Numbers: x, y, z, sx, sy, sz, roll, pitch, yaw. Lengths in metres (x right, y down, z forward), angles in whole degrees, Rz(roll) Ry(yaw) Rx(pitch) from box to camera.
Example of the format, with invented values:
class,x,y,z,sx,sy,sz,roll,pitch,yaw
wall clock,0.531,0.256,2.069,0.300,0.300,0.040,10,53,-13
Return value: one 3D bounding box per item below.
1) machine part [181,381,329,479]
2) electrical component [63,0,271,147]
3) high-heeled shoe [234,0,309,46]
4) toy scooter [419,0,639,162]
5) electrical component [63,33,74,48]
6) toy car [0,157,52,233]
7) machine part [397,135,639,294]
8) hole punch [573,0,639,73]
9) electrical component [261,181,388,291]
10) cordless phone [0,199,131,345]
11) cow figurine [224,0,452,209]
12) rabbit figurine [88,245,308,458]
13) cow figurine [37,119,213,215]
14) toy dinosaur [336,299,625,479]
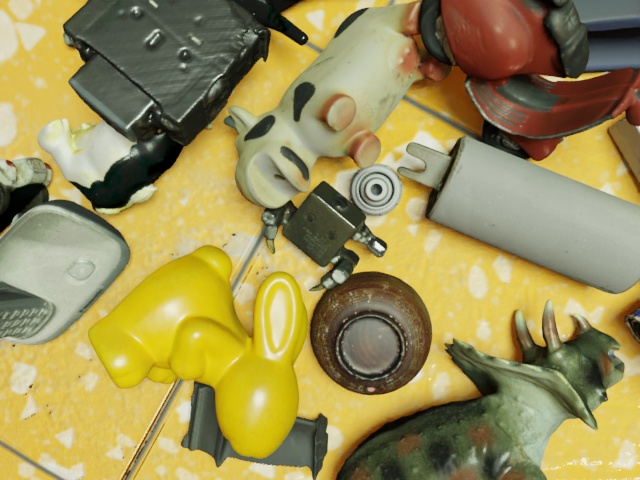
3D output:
class,x,y,z,sx,sy,sz,roll,pitch,yaw
machine part,-0.059,0.178,0.508,0.139,0.039,0.084,14,91,6
electrical component,-0.121,-0.142,0.415,0.115,0.058,0.134,38,79,1
high-heeled shoe,0.005,-0.268,0.440,0.248,0.086,0.145,-47,66,9
toy scooter,0.159,-0.123,0.383,0.075,0.135,0.183,-52,126,-15
electrical component,-0.188,-0.186,0.495,0.094,0.021,0.063,-19,94,6
toy car,-0.334,-0.010,0.499,0.202,0.073,0.056,-40,91,8
machine part,0.180,-0.020,0.447,0.243,0.079,0.079,23,97,2
hole punch,0.232,-0.200,0.423,0.142,0.092,0.115,-2,91,9
electrical component,-0.002,-0.003,0.473,0.102,0.045,0.078,45,133,-3
cordless phone,-0.259,0.032,0.441,0.146,0.184,0.089,-44,86,8
cow figurine,0.001,-0.109,0.444,0.195,0.127,0.085,-51,129,-6
rabbit figurine,-0.078,0.098,0.464,0.162,0.121,0.173,-39,70,-14
cow figurine,-0.151,-0.096,0.476,0.167,0.068,0.098,-31,93,8
toy dinosaur,0.094,0.211,0.462,0.405,0.131,0.192,-36,79,12
